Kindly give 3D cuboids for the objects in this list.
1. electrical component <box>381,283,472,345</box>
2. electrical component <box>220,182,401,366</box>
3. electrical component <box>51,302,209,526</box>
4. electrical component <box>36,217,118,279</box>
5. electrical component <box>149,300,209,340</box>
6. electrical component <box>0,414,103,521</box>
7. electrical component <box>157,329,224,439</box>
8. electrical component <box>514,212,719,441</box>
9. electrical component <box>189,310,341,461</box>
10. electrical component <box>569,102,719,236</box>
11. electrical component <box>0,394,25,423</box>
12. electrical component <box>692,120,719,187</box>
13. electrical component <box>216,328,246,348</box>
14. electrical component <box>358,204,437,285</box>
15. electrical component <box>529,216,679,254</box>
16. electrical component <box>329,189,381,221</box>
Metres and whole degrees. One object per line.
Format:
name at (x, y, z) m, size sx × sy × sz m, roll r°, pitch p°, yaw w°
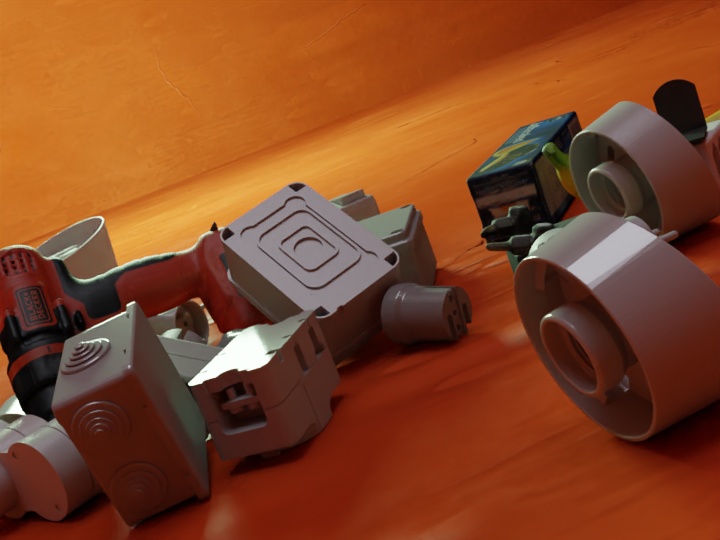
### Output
electrical component at (0.043, 0.028, 0.684) m, size 0.046 × 0.040 × 0.040 m, roll -3°, pitch 21°, yaw 39°
electrical component at (-0.032, 0.003, 0.731) m, size 0.078 × 0.057 × 0.113 m, roll -37°, pitch 55°, yaw -23°
electrical component at (-0.125, 0.079, 0.590) m, size 0.048 × 0.099 × 0.099 m, roll -25°, pitch 23°, yaw 0°
electrical component at (-0.277, -0.003, 1.012) m, size 0.099 × 0.064 × 0.099 m, roll -20°, pitch 12°, yaw 4°
electrical component at (-0.164, 0.047, 0.931) m, size 0.077 × 0.043 × 0.079 m, roll -13°, pitch 14°, yaw 31°
electrical component at (-0.217, 0.126, 0.646) m, size 0.138 × 0.052 × 0.074 m, roll -10°, pitch 16°, yaw 41°
electrical component at (-0.119, 0.063, 0.688) m, size 0.066 × 0.047 × 0.076 m, roll 11°, pitch 28°, yaw 3°
electrical component at (0.114, 0.022, 0.457) m, size 0.064 × 0.099 × 0.099 m, roll -31°, pitch 14°, yaw -16°
electrical component at (-0.051, 0.068, 0.617) m, size 0.050 × 0.055 × 0.089 m, roll -16°, pitch 13°, yaw 21°
electrical component at (0.187, -0.063, 0.709) m, size 0.064 × 0.099 × 0.099 m, roll -31°, pitch 14°, yaw -16°
electrical component at (-0.242, 0.112, 0.777) m, size 0.043 × 0.043 × 0.081 m, roll -21°, pitch 12°, yaw -2°
electrical component at (0.229, -0.071, 0.786) m, size 0.077 × 0.047 × 0.066 m, roll -13°, pitch 14°, yaw 35°
electrical component at (-0.065, 0.059, 0.715) m, size 0.062 × 0.043 × 0.043 m, roll -9°, pitch 16°, yaw 39°
electrical component at (0.000, 0.000, 0.834) m, size 0.109 × 0.056 × 0.108 m, roll -18°, pitch 12°, yaw 11°
electrical component at (0.152, -0.008, 0.644) m, size 0.079 × 0.044 × 0.077 m, roll -23°, pitch 12°, yaw -14°
electrical component at (-0.021, -0.042, 1.044) m, size 0.062 × 0.061 × 0.096 m, roll -25°, pitch 13°, yaw -17°
